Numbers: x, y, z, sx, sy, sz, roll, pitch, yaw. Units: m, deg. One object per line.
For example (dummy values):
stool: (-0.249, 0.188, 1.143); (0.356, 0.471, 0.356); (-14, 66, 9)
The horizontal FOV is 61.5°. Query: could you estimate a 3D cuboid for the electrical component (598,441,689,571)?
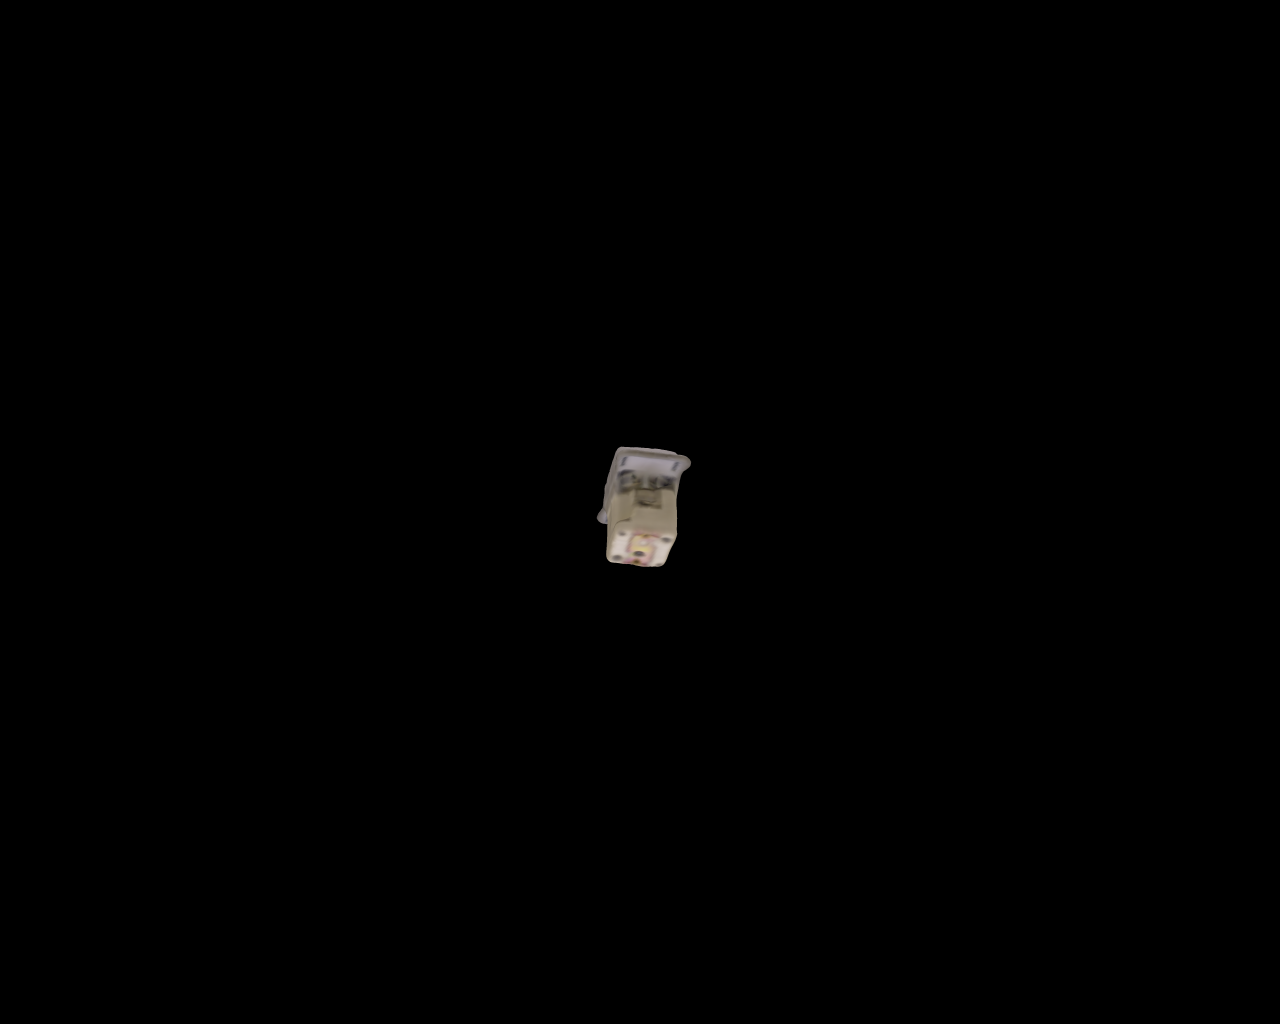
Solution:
electrical component: (0.001, -0.003, 0.650); (0.042, 0.064, 0.080); (6, -32, -9)
